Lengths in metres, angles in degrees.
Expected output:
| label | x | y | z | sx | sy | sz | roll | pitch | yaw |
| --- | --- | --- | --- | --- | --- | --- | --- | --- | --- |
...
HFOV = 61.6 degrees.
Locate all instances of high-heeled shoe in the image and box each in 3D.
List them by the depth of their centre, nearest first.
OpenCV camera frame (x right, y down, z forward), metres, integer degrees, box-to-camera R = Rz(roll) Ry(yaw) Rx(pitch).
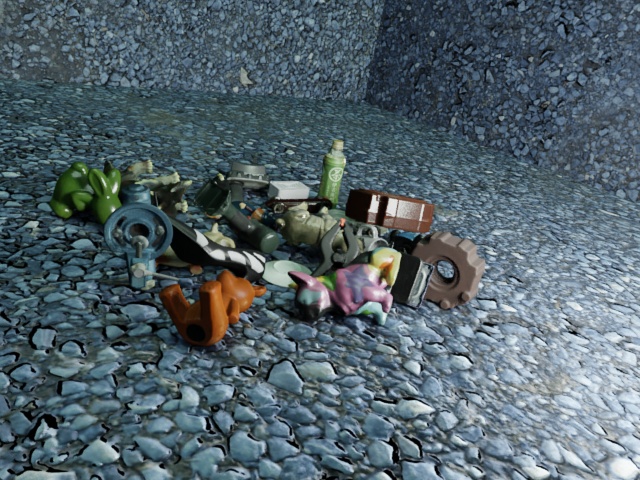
| label | x | y | z | sx | sy | sz | roll | pitch | yaw |
| --- | --- | --- | --- | --- | --- | --- | --- | --- | --- |
| high-heeled shoe | -0.214 | 0.007 | 1.133 | 0.086 | 0.248 | 0.145 | -22 | 26 | 38 |

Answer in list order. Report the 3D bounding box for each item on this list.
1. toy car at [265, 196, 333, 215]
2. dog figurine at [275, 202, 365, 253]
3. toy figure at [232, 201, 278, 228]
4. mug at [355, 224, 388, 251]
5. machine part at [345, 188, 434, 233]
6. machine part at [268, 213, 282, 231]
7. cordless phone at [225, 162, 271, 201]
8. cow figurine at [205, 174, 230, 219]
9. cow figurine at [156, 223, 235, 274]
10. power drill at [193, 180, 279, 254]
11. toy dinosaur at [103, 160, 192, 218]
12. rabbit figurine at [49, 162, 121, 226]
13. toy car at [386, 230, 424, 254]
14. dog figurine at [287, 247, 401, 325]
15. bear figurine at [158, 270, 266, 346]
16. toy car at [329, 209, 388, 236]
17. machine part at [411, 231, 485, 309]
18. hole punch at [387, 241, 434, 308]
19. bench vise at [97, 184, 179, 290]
| label | x | y | z | sx | sy | sz | roll | pitch | yaw |
| --- | --- | --- | --- | --- | --- | --- | --- | --- | --- |
| toy car | -0.062 | -0.101 | 1.602 | 0.202 | 0.053 | 0.089 | -3 | 21 | -13 |
| dog figurine | 0.000 | -0.007 | 1.317 | 0.172 | 0.121 | 0.191 | -9 | 27 | -29 |
| toy figure | -0.180 | -0.062 | 1.455 | 0.155 | 0.057 | 0.064 | 22 | -5 | 29 |
| mug | 0.110 | 0.014 | 1.365 | 0.081 | 0.109 | 0.107 | -19 | 24 | -37 |
| machine part | 0.185 | -0.081 | 1.436 | 0.201 | 0.087 | 0.202 | 8 | 9 | -23 |
| machine part | -0.080 | -0.052 | 1.509 | 0.139 | 0.039 | 0.084 | -3 | 32 | -34 |
| cordless phone | -0.222 | -0.159 | 1.664 | 0.147 | 0.088 | 0.184 | 6 | 35 | -14 |
| cow figurine | -0.285 | -0.123 | 1.503 | 0.068 | 0.098 | 0.167 | 12 | 22 | -13 |
| cow figurine | -0.289 | 0.016 | 1.205 | 0.195 | 0.085 | 0.127 | 4 | 30 | -15 |
| power drill | -0.212 | -0.054 | 1.305 | 0.232 | 0.086 | 0.207 | 32 | -14 | 44 |
| toy dinosaur | -0.494 | -0.131 | 1.416 | 0.405 | 0.131 | 0.192 | 16 | 22 | 26 |
| rabbit figurine | -0.543 | -0.105 | 1.312 | 0.170 | 0.159 | 0.121 | 34 | 18 | 13 |
| toy car | 0.239 | 0.040 | 1.379 | 0.103 | 0.109 | 0.162 | 21 | 0 | -39 |
| dog figurine | 0.044 | 0.085 | 1.103 | 0.219 | 0.108 | 0.191 | 13 | 67 | 2 |
| bear figurine | -0.186 | 0.103 | 0.989 | 0.120 | 0.131 | 0.196 | -5 | 24 | 22 |
| toy car | 0.097 | -0.051 | 1.560 | 0.202 | 0.056 | 0.073 | 8 | 23 | -7 |
| machine part | 0.286 | 0.069 | 1.231 | 0.180 | 0.179 | 0.056 | 24 | 28 | 28 |
| hole punch | 0.185 | 0.086 | 1.204 | 0.116 | 0.142 | 0.092 | 19 | 0 | 39 |
| bench vise | -0.335 | 0.024 | 0.989 | 0.129 | 0.223 | 0.241 | 7 | 23 | -22 |
